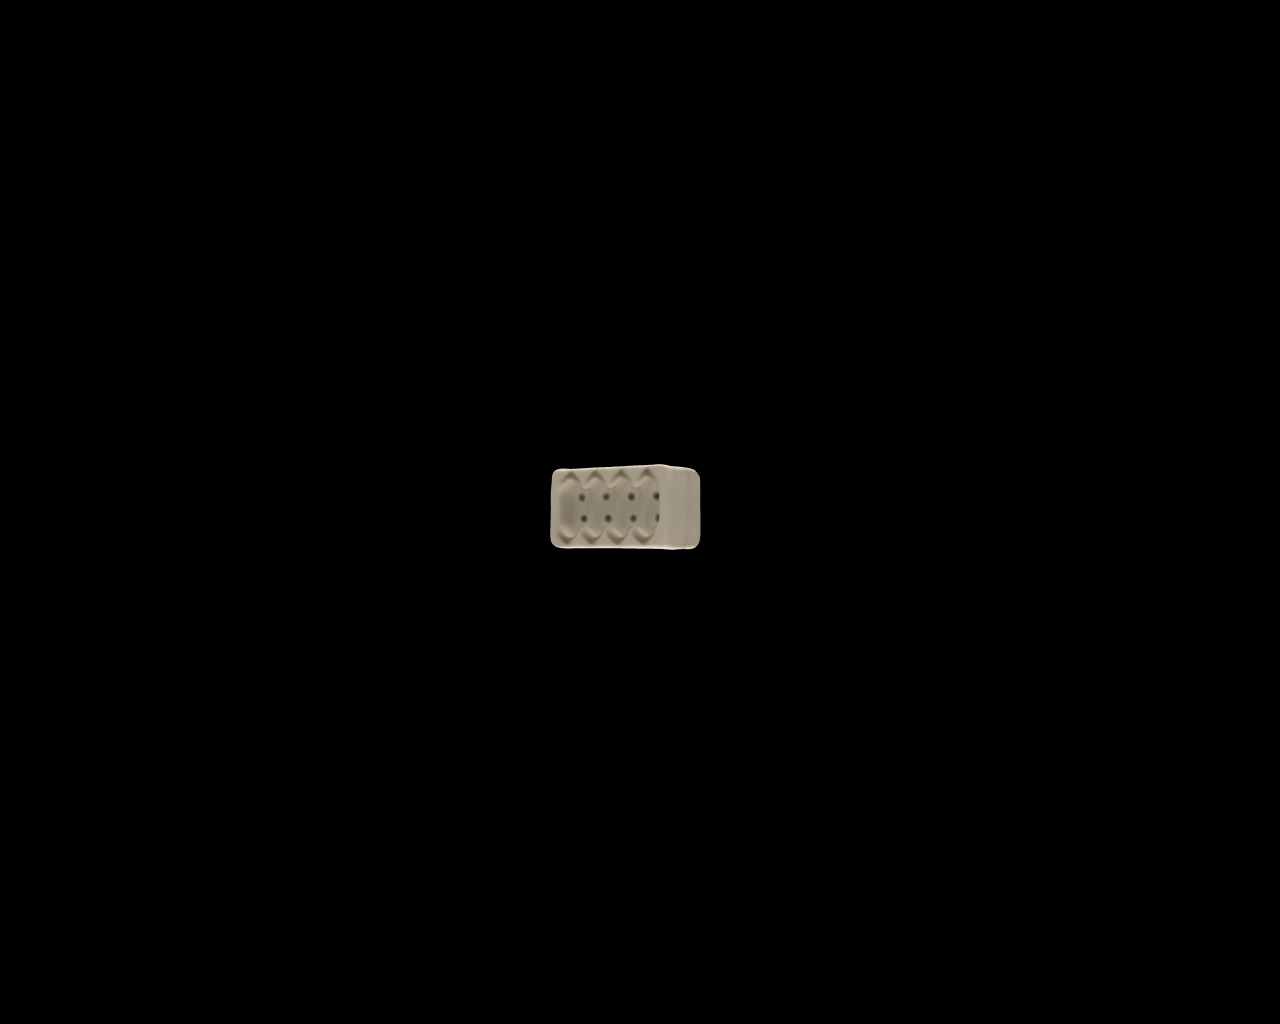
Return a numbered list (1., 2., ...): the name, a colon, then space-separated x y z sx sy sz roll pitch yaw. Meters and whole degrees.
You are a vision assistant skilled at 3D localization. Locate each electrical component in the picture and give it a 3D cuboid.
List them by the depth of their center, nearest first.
1. electrical component: 0.001 -0.003 0.650 0.083 0.047 0.076 0 0 32
